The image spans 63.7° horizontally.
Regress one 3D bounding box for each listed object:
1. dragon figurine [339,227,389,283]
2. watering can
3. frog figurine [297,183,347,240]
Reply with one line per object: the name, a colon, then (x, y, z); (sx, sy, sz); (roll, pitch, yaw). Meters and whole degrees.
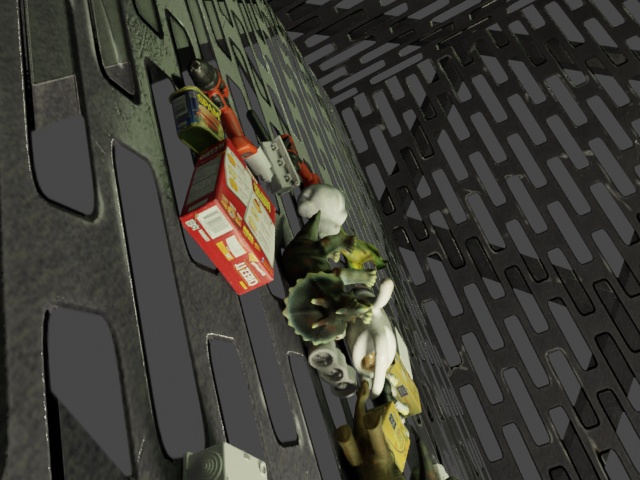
dragon figurine: (0.106, 0.005, 1.669); (0.243, 0.121, 0.413); (56, 12, -1)
watering can: (0.112, 0.181, 1.138); (0.229, 0.104, 0.340); (-110, -159, -60)
frog figurine: (0.004, -0.069, 1.366); (0.136, 0.120, 0.163); (22, 42, -22)
